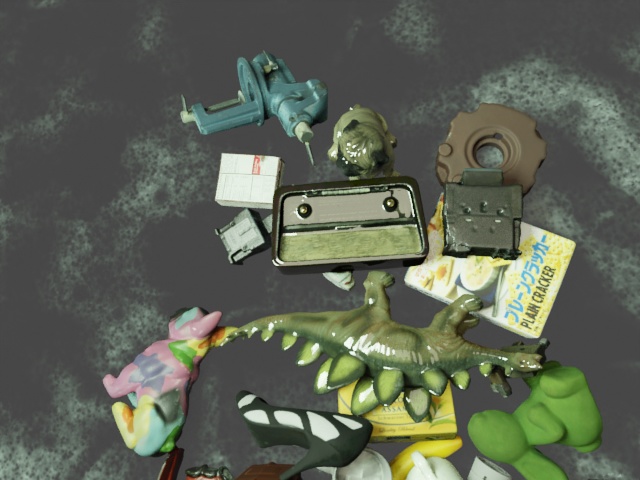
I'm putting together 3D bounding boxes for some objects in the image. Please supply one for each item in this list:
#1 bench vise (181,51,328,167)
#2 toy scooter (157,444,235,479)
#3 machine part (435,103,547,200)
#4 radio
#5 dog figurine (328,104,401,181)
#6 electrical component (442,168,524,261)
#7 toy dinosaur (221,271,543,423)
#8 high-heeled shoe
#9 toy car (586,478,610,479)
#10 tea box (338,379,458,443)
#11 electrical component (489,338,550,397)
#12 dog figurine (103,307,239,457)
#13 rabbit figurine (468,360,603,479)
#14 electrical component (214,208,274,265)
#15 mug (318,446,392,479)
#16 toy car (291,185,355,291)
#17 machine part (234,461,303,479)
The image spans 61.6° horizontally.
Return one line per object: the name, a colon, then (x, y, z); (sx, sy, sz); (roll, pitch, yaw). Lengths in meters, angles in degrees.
bench vise: (-0.114, -0.226, 0.924); (0.241, 0.128, 0.224); (-19, 68, -13)
toy scooter: (-0.205, 0.390, 0.844); (0.184, 0.075, 0.135); (-2, 77, 13)
machine part: (0.281, -0.139, 0.886); (0.179, 0.056, 0.179); (-2, 78, 7)
radio: (0.043, -0.021, 0.816); (0.230, 0.073, 0.131); (-4, 74, 2)
dog figurine: (0.066, -0.169, 0.858); (0.121, 0.190, 0.172); (-24, 74, 3)
electrical component: (0.240, -0.039, 0.802); (0.115, 0.058, 0.134); (1, 77, 7)
toy dinosaur: (0.074, 0.149, 0.791); (0.472, 0.104, 0.198); (7, 53, 28)
high-heeled shoe: (-0.034, 0.258, 0.801); (0.145, 0.249, 0.086); (-29, 118, -17)
toy car: (0.339, 0.392, 0.755); (0.202, 0.053, 0.089); (-6, 73, -11)
tea box: (0.115, 0.251, 0.811); (0.170, 0.068, 0.098); (-8, 59, 8)
electrical component: (0.281, 0.179, 0.767); (0.078, 0.102, 0.045); (-16, 99, 40)
dog figurine: (-0.222, 0.210, 0.860); (0.219, 0.108, 0.192); (-37, 53, -4)
rabbit figurine: (0.300, 0.268, 0.772); (0.170, 0.121, 0.159); (-21, 93, -1)
electrical component: (-0.112, -0.014, 0.919); (0.119, 0.047, 0.075); (-29, 76, 13)
mug: (0.045, 0.340, 0.790); (0.110, 0.107, 0.081); (10, 74, 1)
toy car: (-0.002, -0.003, 0.893); (0.056, 0.073, 0.202); (-30, 75, -2)
machine part: (-0.069, 0.426, 0.747); (0.087, 0.201, 0.201); (-2, 78, 6)
